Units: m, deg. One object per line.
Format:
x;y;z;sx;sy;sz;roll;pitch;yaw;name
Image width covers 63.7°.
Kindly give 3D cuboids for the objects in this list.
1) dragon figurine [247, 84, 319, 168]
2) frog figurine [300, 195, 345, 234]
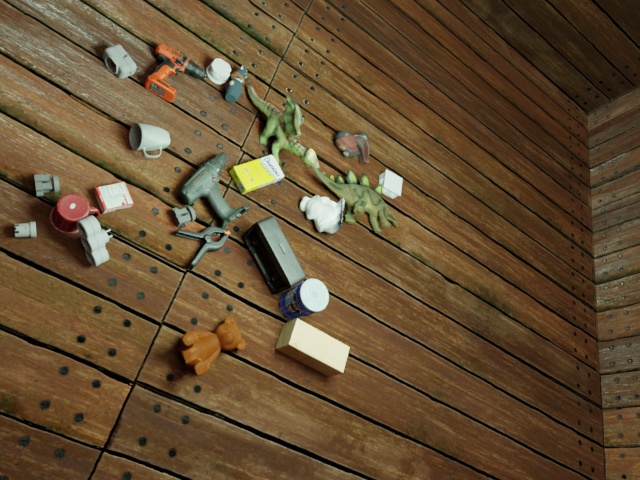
-0.127;-0.416;1.799;0.124;0.239;0.411;-28;89;-35;dragon figurine
0.006;-0.093;1.843;0.159;0.121;0.139;5;71;6;frog figurine
